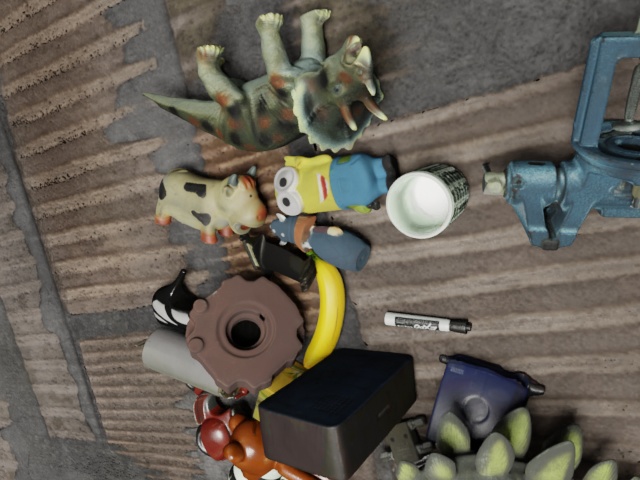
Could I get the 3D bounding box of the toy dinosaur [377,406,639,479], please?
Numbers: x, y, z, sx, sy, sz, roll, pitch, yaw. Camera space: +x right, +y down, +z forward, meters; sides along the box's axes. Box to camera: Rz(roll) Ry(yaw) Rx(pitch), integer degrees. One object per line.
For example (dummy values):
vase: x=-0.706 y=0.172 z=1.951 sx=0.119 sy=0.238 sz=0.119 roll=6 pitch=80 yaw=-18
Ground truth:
toy dinosaur: x=0.234 y=0.303 z=0.617 sx=0.472 sy=0.105 sz=0.198 roll=7 pitch=100 yaw=-7

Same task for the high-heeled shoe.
high-heeled shoe: x=-0.188 y=0.154 z=0.912 sx=0.249 sy=0.086 sz=0.145 roll=40 pitch=125 yaw=15

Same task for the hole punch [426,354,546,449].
hole punch: x=0.209 y=0.224 z=0.711 sx=0.142 sy=0.092 sz=0.115 roll=15 pitch=106 yaw=28

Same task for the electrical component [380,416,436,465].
electrical component: x=0.125 y=0.299 z=0.803 sx=0.094 sy=0.021 sz=0.063 roll=-30 pitch=70 yaw=31

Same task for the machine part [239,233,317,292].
machine part: x=-0.063 y=0.034 z=0.812 sx=0.139 sy=0.039 sz=0.084 roll=18 pitch=137 yaw=39

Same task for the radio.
radio: x=0.029 y=0.220 z=0.723 sx=0.131 sy=0.229 sz=0.073 roll=-1 pitch=99 yaw=32

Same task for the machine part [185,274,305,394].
machine part: x=-0.110 y=0.138 z=0.806 sx=0.179 sy=0.179 sz=0.056 roll=45 pitch=157 yaw=11

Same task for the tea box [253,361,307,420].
tea box: x=-0.005 y=0.267 z=0.829 sx=0.170 sy=0.098 sz=0.068 roll=25 pitch=114 yaw=18

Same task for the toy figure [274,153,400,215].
toy figure: x=0.022 y=-0.073 z=0.737 sx=0.180 sy=0.089 sz=0.082 roll=-9 pitch=70 yaw=20

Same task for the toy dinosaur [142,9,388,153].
toy dinosaur: x=-0.075 y=-0.189 z=0.744 sx=0.405 sy=0.131 sz=0.192 roll=-13 pitch=96 yaw=36

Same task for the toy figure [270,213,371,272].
toy figure: x=-0.002 y=-0.001 z=0.782 sx=0.155 sy=0.058 sz=0.064 roll=24 pitch=107 yaw=26

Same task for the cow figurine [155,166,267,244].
cow figurine: x=-0.167 y=-0.063 z=0.841 sx=0.195 sy=0.085 sz=0.127 roll=19 pitch=117 yaw=24

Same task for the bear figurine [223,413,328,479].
bear figurine: x=-0.063 y=0.357 z=0.839 sx=0.196 sy=0.120 sz=0.131 roll=14 pitch=103 yaw=-11

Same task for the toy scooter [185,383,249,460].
toy scooter: x=-0.164 y=0.294 z=0.935 sx=0.135 sy=0.075 sz=0.183 roll=-14 pitch=91 yaw=31

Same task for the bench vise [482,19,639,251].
bench vise: x=0.285 y=-0.108 z=0.553 sx=0.224 sy=0.129 sz=0.240 roll=8 pitch=124 yaw=18

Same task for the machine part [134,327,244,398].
machine part: x=-0.210 y=0.202 z=0.898 sx=0.244 sy=0.079 sz=0.079 roll=11 pitch=108 yaw=28
